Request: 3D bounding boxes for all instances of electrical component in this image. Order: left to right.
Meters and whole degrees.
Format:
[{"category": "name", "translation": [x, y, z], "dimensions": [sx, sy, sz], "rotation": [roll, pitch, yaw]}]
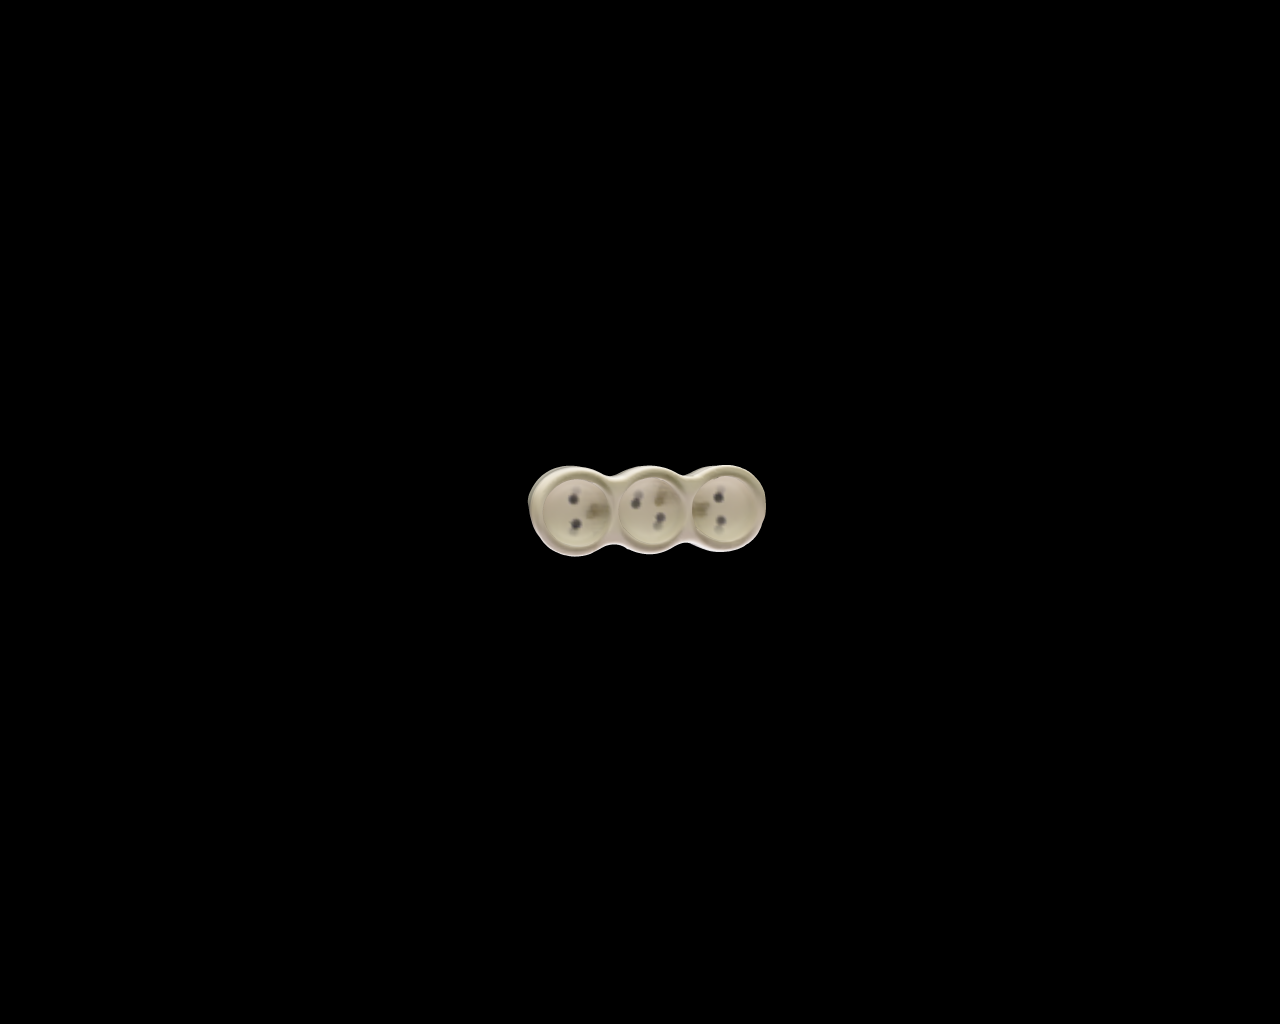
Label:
[{"category": "electrical component", "translation": [0.001, -0.003, 0.650], "dimensions": [0.138, 0.052, 0.074], "rotation": [-1, 4, -11]}]
